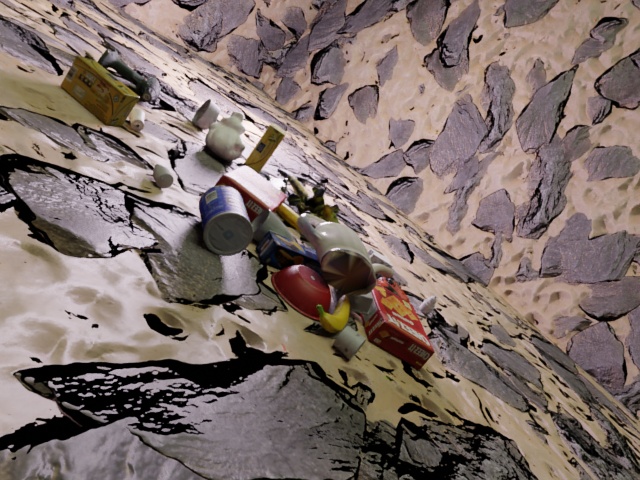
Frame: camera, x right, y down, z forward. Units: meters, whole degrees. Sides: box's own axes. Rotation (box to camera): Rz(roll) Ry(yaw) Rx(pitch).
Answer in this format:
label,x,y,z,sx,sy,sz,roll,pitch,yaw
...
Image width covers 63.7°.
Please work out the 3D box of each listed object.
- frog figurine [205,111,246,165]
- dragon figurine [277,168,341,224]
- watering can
label,x,y,z,sx,sy,sz,roll,pitch,yaw
frog figurine,-0.294,-0.338,1.671,0.138,0.158,0.123,41,15,12
dragon figurine,0.005,-0.090,1.795,0.418,0.122,0.239,52,3,38
watering can,0.086,0.052,1.272,0.344,0.103,0.229,33,20,-25
